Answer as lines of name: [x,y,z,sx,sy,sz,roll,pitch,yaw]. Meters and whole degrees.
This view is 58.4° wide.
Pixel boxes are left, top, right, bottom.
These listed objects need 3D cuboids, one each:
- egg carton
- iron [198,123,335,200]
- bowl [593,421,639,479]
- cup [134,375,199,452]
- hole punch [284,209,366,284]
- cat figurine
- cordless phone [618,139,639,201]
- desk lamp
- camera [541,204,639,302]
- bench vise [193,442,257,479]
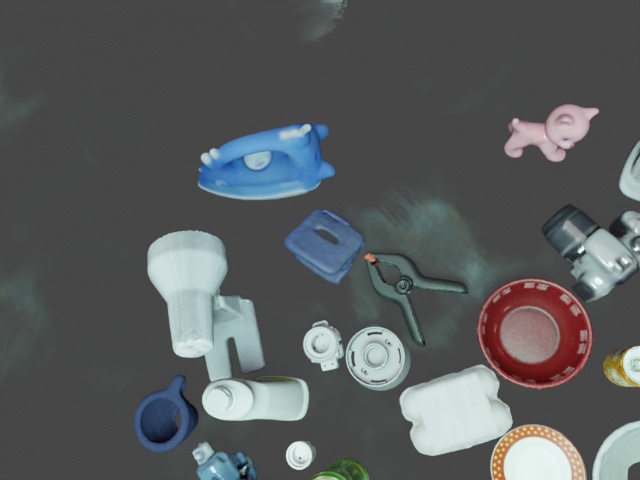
egg carton: [0.200,0.254,0.847,0.150,0.069,0.107,-21,73,6]
iron: [-0.112,-0.140,0.976,0.258,0.141,0.118,-12,74,9]
bowl: [0.449,0.327,0.773,0.167,0.075,0.167,-3,75,11]
cup: [-0.231,0.274,0.919,0.091,0.095,0.118,16,80,16]
hole punch: [0.009,0.003,0.940,0.108,0.091,0.101,32,84,18]
cat figurine: [0.361,-0.176,0.898,0.127,0.118,0.067,6,77,14]
cordless phone: [0.523,-0.111,0.811,0.147,0.185,0.094,18,80,16]
desk lamp: [-0.174,0.107,0.888,0.118,0.214,0.203,-18,73,7]
camera: [0.413,-0.001,0.851,0.143,0.101,0.136,-41,72,0]
bench vise: [-0.134,0.392,0.803,0.207,0.220,0.121,34,85,18]
